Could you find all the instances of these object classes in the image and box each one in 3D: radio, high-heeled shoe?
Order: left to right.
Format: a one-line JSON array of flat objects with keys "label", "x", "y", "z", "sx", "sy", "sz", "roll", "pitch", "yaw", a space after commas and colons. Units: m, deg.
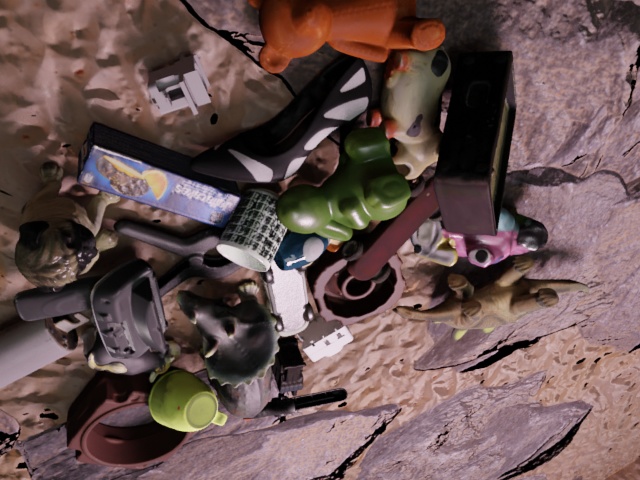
[{"label": "high-heeled shoe", "x": -0.047, "y": -0.159, "z": 0.694, "sx": 0.249, "sy": 0.086, "sz": 0.145, "roll": -13, "pitch": 130, "yaw": -20}, {"label": "radio", "x": 0.213, "y": -0.133, "z": 0.720, "sx": 0.073, "sy": 0.229, "sz": 0.131, "roll": 4, "pitch": 154, "yaw": 24}]

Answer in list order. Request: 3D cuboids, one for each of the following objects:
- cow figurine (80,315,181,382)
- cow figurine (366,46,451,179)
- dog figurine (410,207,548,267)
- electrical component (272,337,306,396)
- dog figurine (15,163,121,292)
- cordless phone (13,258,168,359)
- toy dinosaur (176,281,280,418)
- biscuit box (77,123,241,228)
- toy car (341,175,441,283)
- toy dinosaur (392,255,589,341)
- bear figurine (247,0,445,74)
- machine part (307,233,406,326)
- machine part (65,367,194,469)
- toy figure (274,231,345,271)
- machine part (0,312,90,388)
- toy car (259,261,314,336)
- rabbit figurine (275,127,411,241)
[{"label": "cow figurine", "x": -0.291, "y": 0.180, "z": 0.855, "sx": 0.167, "sy": 0.098, "sz": 0.068, "roll": 27, "pitch": 107, "yaw": -37}, {"label": "cow figurine", "x": 0.136, "y": -0.177, "z": 0.756, "sx": 0.127, "sy": 0.086, "sz": 0.194, "roll": -6, "pitch": 124, "yaw": -17}, {"label": "dog figurine", "x": 0.282, "y": -0.013, "z": 0.935, "sx": 0.219, "sy": 0.192, "sz": 0.108, "roll": -3, "pitch": 96, "yaw": -53}, {"label": "electrical component", "x": -0.063, "y": 0.251, "z": 1.025, "sx": 0.048, "sy": 0.075, "sz": 0.119, "roll": -3, "pitch": 131, "yaw": -20}, {"label": "dog figurine", "x": -0.318, "y": 0.020, "z": 0.638, "sx": 0.121, "sy": 0.191, "sz": 0.172, "roll": 9, "pitch": 122, "yaw": -14}, {"label": "cordless phone", "x": -0.316, "y": 0.110, "z": 0.756, "sx": 0.184, "sy": 0.089, "sz": 0.146, "roll": -9, "pitch": 130, "yaw": -12}, {"label": "toy dinosaur", "x": -0.132, "y": 0.217, "z": 0.889, "sx": 0.131, "sy": 0.192, "sz": 0.404, "roll": -12, "pitch": 129, "yaw": -11}, {"label": "biscuit box", "x": -0.205, "y": -0.080, "z": 0.703, "sx": 0.202, "sy": 0.063, "sz": 0.059, "roll": 18, "pitch": 119, "yaw": -33}, {"label": "toy car", "x": 0.118, "y": -0.019, "z": 0.843, "sx": 0.089, "sy": 0.053, "sz": 0.202, "roll": 36, "pitch": 99, "yaw": -32}, {"label": "toy dinosaur", "x": 0.360, "y": 0.114, "z": 1.044, "sx": 0.471, "sy": 0.105, "sz": 0.198, "roll": -5, "pitch": 155, "yaw": -13}, {"label": "bear figurine", "x": 0.024, "y": -0.261, "z": 0.613, "sx": 0.196, "sy": 0.132, "sz": 0.120, "roll": -13, "pitch": 106, "yaw": -19}, {"label": "machine part", "x": 0.063, "y": 0.069, "z": 0.941, "sx": 0.179, "sy": 0.056, "sz": 0.179, "roll": -11, "pitch": 129, "yaw": -14}, {"label": "machine part", "x": -0.327, "y": 0.316, "z": 0.959, "sx": 0.201, "sy": 0.087, "sz": 0.201, "roll": 27, "pitch": 113, "yaw": -38}, {"label": "toy figure", "x": -0.002, "y": -0.002, "z": 0.833, "sx": 0.154, "sy": 0.058, "sz": 0.064, "roll": -27, "pitch": 147, "yaw": -27}, {"label": "machine part", "x": -0.453, "y": 0.168, "z": 0.791, "sx": 0.243, "sy": 0.079, "sz": 0.079, "roll": -28, "pitch": 132, "yaw": -2}, {"label": "toy car", "x": -0.057, "y": 0.082, "z": 0.900, "sx": 0.073, "sy": 0.056, "sz": 0.201, "roll": -19, "pitch": 128, "yaw": -15}, {"label": "rabbit figurine", "x": 0.019, "y": -0.062, "z": 0.740, "sx": 0.170, "sy": 0.121, "sz": 0.159, "roll": -18, "pitch": 167, "yaw": -5}]
